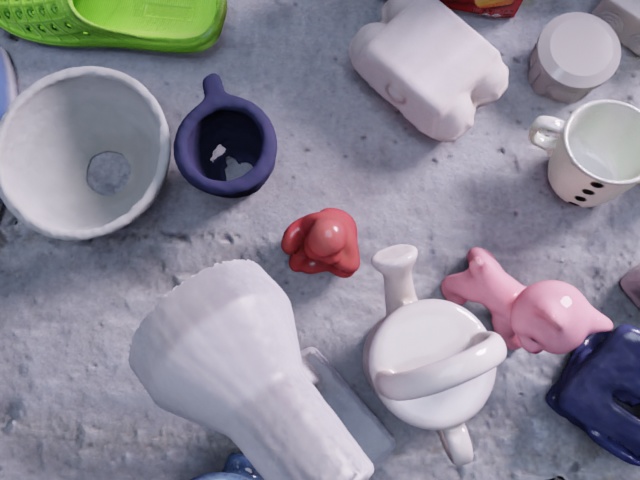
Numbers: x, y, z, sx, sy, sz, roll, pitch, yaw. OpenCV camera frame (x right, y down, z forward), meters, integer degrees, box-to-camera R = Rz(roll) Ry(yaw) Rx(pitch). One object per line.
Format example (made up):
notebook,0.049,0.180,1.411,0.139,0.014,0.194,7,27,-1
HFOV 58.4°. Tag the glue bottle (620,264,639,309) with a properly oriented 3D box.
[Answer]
glue bottle,0.321,0.043,0.472,0.037,0.173,0.078,-38,81,-5

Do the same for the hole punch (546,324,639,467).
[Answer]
hole punch,0.272,0.138,0.498,0.108,0.091,0.101,33,82,7

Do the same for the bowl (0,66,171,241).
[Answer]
bowl,-0.218,-0.077,0.556,0.167,0.075,0.167,0,80,1

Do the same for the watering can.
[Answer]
watering can,0.083,0.092,0.458,0.101,0.194,0.173,-40,81,-6

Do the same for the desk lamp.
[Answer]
desk lamp,-0.029,0.125,0.445,0.118,0.213,0.203,-43,81,-6

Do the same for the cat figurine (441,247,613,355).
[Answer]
cat figurine,0.179,0.055,0.502,0.127,0.118,0.067,37,83,8

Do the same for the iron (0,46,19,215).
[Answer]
iron,-0.372,-0.093,0.529,0.118,0.141,0.258,12,80,4

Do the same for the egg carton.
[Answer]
egg carton,0.106,-0.173,0.569,0.150,0.069,0.107,43,83,8

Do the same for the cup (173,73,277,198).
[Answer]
cup,-0.086,-0.089,0.545,0.091,0.095,0.118,-14,80,-1

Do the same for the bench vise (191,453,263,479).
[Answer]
bench vise,-0.082,0.277,0.415,0.121,0.220,0.207,1,80,2

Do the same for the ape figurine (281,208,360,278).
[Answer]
ape figurine,0.005,0.002,0.528,0.077,0.092,0.076,41,83,8
